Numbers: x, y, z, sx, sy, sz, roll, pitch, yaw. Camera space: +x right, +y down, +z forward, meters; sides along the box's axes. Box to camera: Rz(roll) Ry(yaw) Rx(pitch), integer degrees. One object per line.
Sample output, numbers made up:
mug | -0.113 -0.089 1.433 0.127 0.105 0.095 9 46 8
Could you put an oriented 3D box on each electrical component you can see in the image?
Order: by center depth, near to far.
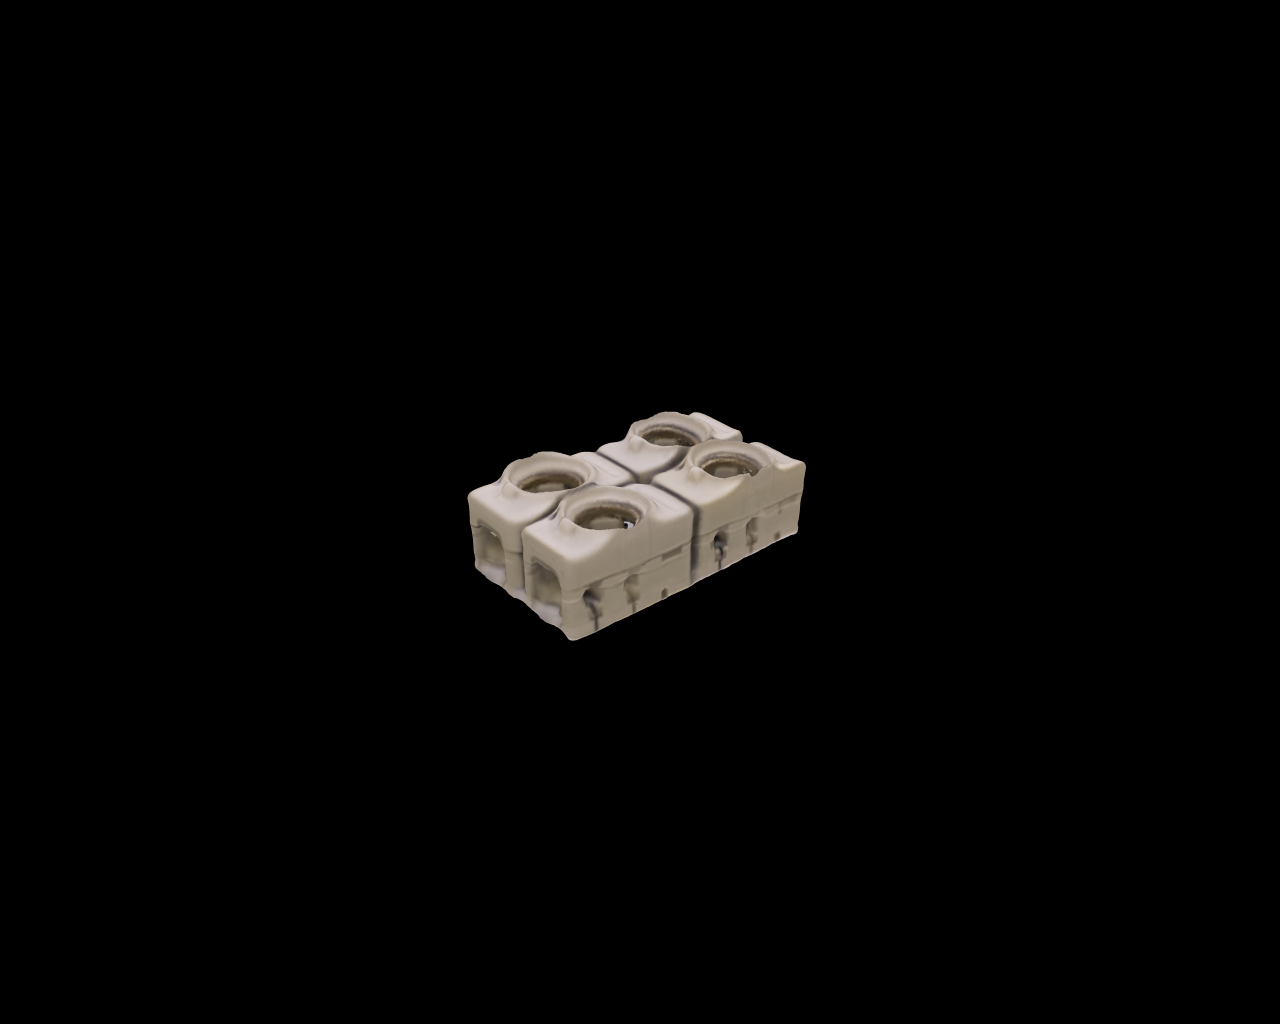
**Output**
electrical component | 0.001 -0.003 0.650 0.186 0.060 0.105 -22 37 -33
